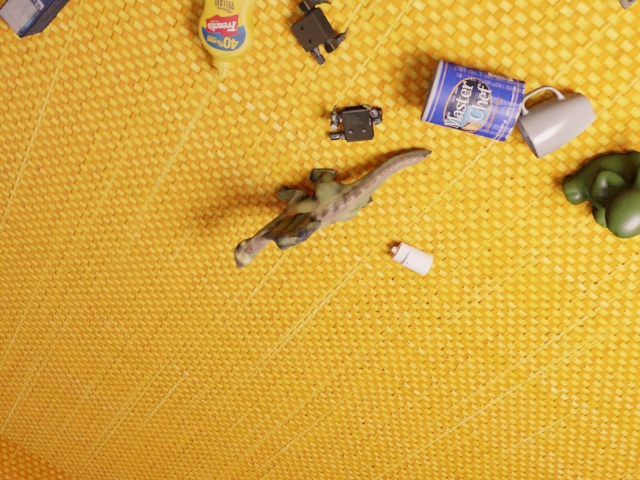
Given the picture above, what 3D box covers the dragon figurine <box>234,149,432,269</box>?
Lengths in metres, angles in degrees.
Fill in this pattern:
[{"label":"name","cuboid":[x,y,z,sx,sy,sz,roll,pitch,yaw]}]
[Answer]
[{"label":"dragon figurine","cuboid":[0.003,-0.047,0.931,0.406,0.248,0.121,-25,107,28]}]
